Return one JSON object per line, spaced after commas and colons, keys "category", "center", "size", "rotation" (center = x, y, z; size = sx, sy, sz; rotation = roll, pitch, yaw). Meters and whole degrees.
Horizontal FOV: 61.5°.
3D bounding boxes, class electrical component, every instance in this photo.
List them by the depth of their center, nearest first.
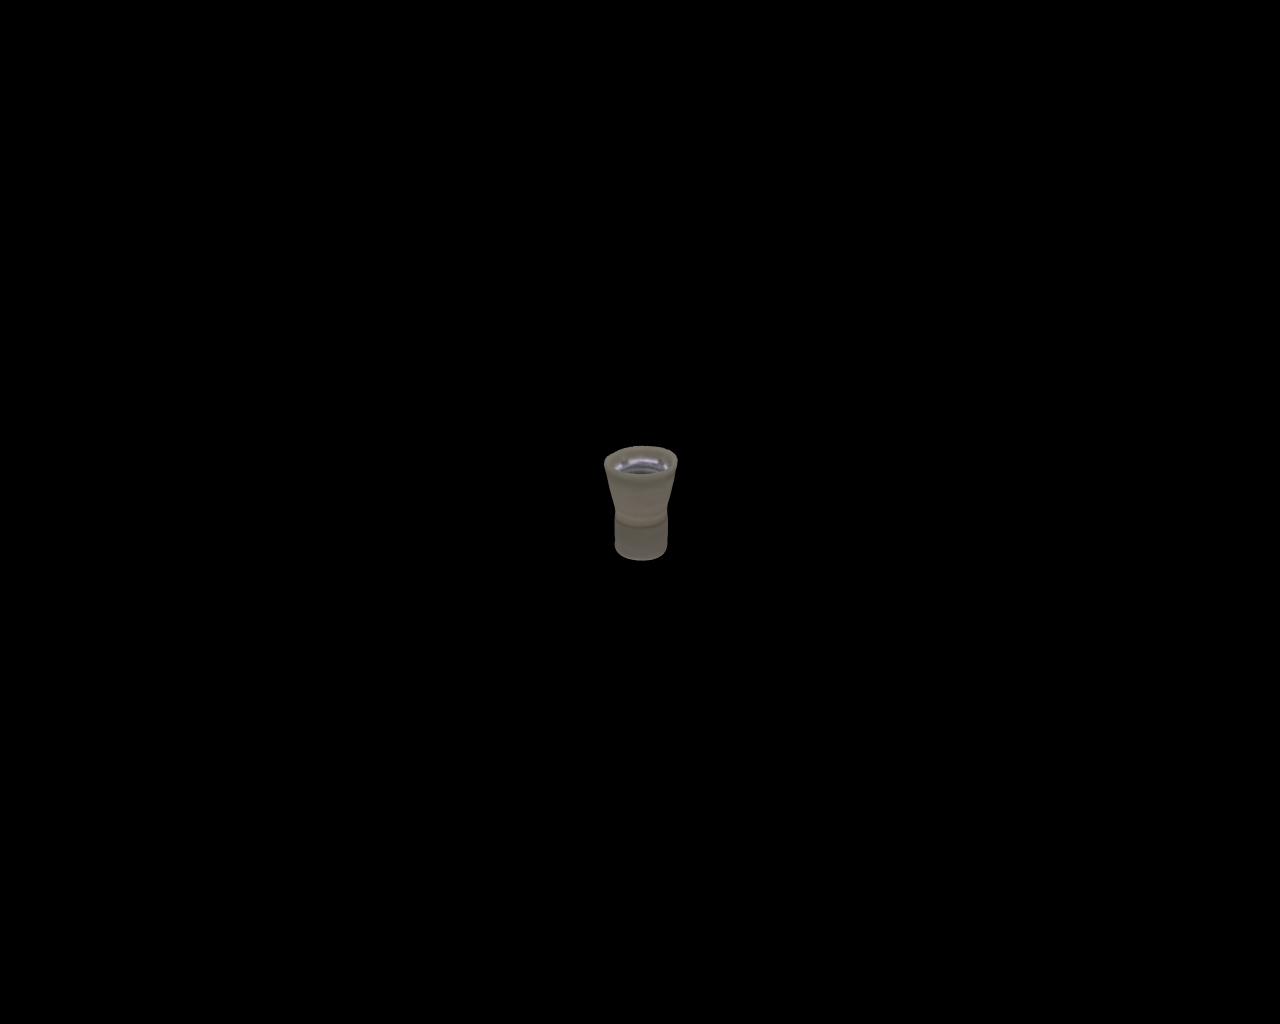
{"category": "electrical component", "center": [0.001, -0.003, 0.650], "size": [0.044, 0.065, 0.044], "rotation": [0, 27, 0]}
